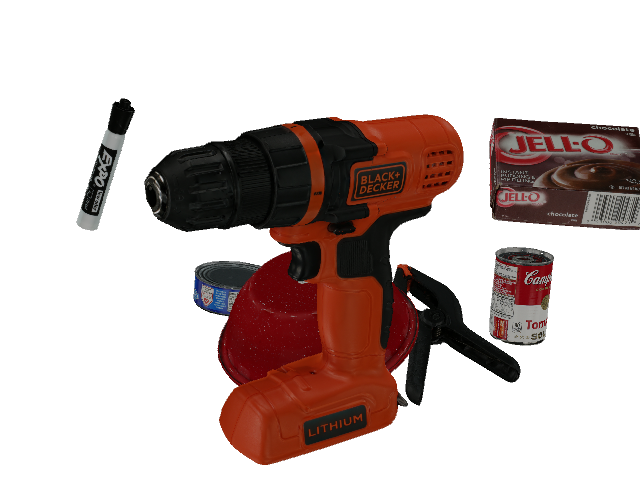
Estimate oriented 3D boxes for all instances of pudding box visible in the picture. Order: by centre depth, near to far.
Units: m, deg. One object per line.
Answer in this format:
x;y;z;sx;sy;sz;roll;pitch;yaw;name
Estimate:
0.183;-0.051;0.794;0.113;0.039;0.090;6;40;3;pudding box

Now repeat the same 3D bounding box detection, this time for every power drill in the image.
-0.010;0.026;0.575;0.184;0.188;0.057;-10;30;-31;power drill

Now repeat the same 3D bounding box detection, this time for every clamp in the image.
0.125;0.091;1.079;0.120;0.171;0.039;0;-44;-17;clamp

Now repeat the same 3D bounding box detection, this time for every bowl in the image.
-0.006;0.052;0.831;0.162;0.055;0.162;-8;33;5;bowl

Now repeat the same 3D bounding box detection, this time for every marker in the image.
-0.182;-0.064;0.908;0.020;0.121;0.020;19;23;-8;marker

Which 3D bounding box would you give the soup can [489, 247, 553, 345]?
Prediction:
0.237;0.066;1.265;0.068;0.102;0.068;2;15;-1;soup can

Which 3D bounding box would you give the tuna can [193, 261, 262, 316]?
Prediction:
-0.090;0.050;1.116;0.086;0.034;0.086;6;16;-2;tuna can
